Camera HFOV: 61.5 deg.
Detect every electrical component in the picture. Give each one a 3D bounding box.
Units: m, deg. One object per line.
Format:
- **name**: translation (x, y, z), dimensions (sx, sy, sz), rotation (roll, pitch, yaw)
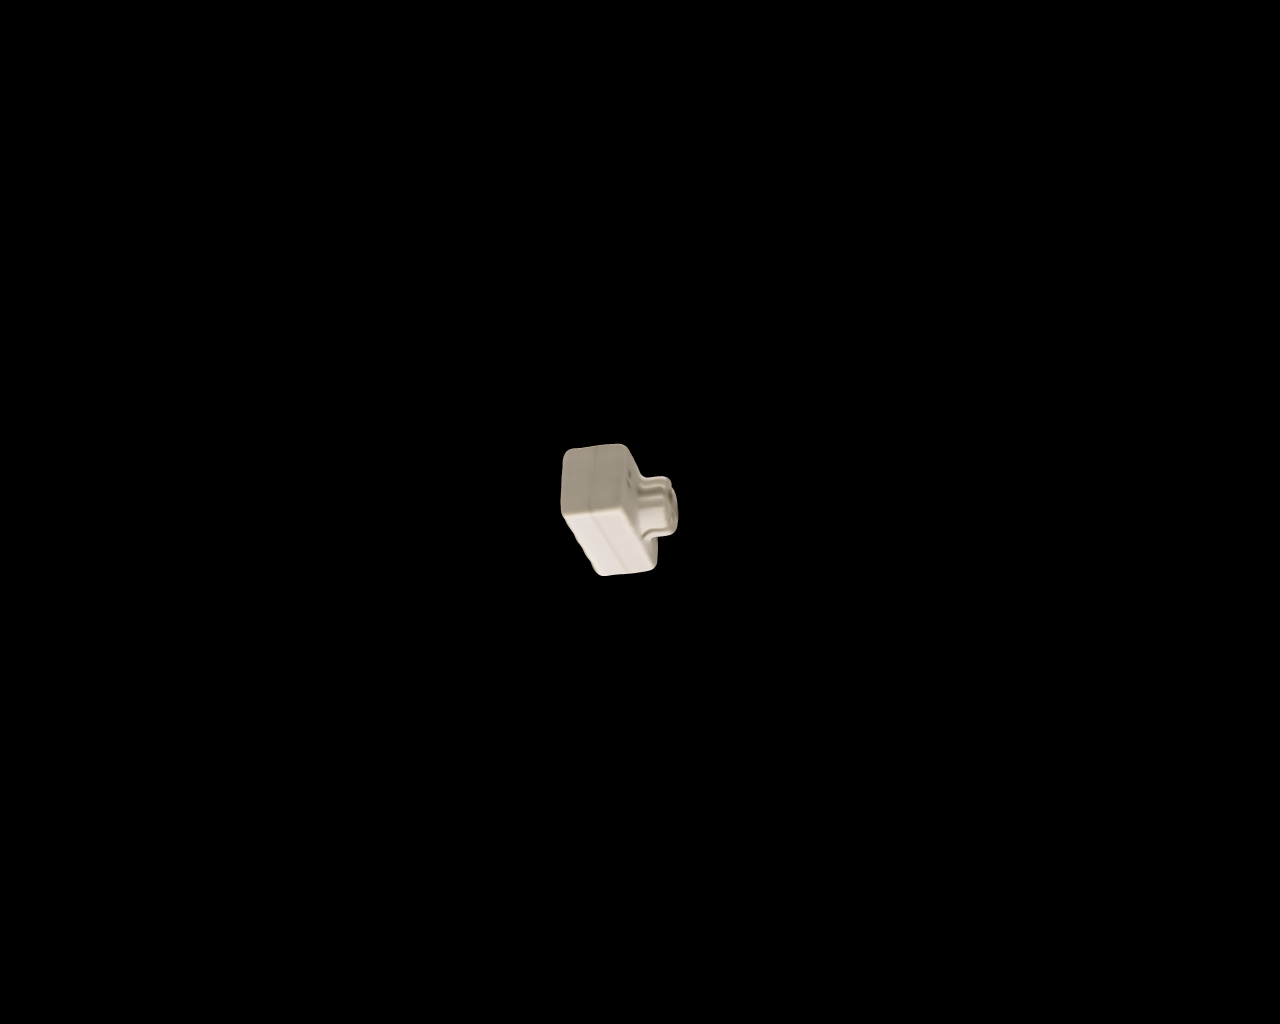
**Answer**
- **electrical component**: translation (0.001, -0.003, 0.650), dimensions (0.076, 0.047, 0.083), rotation (-8, -31, 13)
